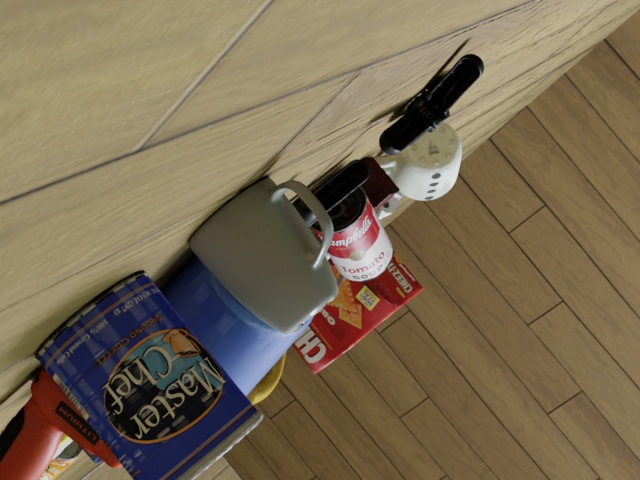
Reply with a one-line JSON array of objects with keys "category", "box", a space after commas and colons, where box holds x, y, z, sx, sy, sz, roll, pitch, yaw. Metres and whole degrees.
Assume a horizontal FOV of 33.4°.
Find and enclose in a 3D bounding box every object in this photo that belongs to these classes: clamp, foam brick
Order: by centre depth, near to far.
[{"category": "clamp", "box": [0.098, -0.119, 1.036, 0.120, 0.039, 0.171, -37, 176, -4]}, {"category": "clamp", "box": [-0.042, -0.004, 1.047, 0.210, 0.036, 0.164, -39, 179, 31]}, {"category": "foam brick", "box": [0.042, -0.049, 1.211, 0.078, 0.053, 0.051, -40, 176, 16]}]

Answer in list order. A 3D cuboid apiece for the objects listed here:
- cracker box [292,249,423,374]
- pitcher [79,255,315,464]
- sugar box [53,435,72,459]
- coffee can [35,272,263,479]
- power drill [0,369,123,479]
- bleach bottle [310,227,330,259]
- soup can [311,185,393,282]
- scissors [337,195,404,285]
[{"category": "cracker box", "box": [0.015, 0.067, 1.476, 0.072, 0.164, 0.214, -32, 172, -47]}, {"category": "pitcher", "box": [-0.112, 0.101, 0.943, 0.144, 0.149, 0.243, 16, 137, -29]}, {"category": "sugar box", "box": [-0.282, 0.201, 1.087, 0.093, 0.048, 0.177, -37, 179, -43]}, {"category": "coffee can", "box": [-0.124, 0.109, 0.784, 0.103, 0.140, 0.103, -39, 176, -3]}, {"category": "power drill", "box": [-0.220, 0.208, 0.856, 0.188, 0.184, 0.057, -50, 175, 9]}, {"category": "bleach bottle", "box": [-0.008, 0.002, 1.265, 0.103, 0.068, 0.250, -38, 179, 24]}, {"category": "soup can", "box": [0.032, -0.009, 1.140, 0.068, 0.069, 0.102, -39, 141, -6]}, {"category": "scissors", "box": [0.071, -0.025, 1.341, 0.096, 0.016, 0.201, -27, -146, 45]}]
